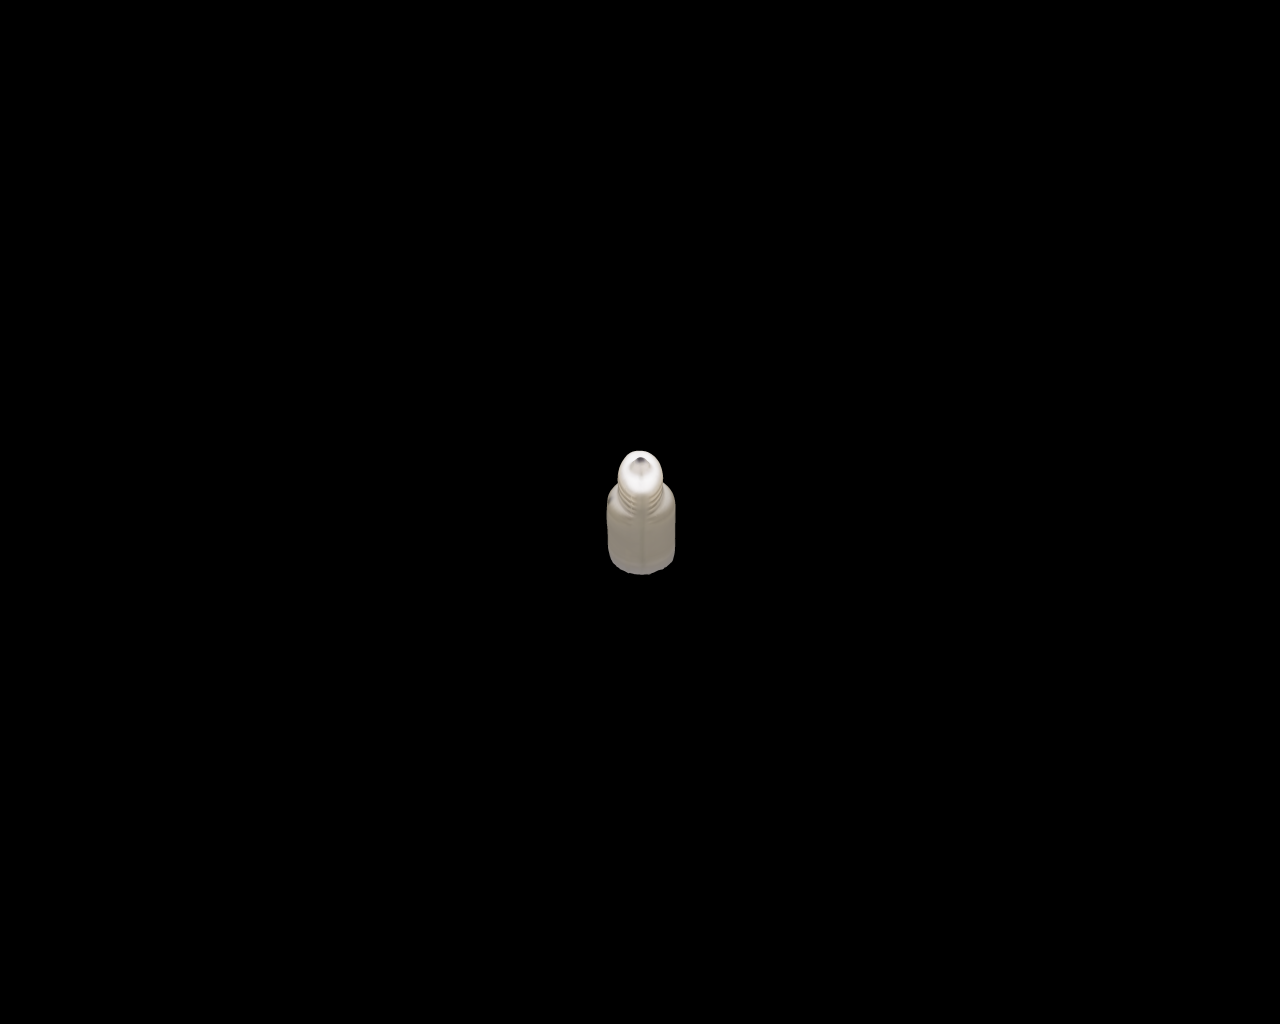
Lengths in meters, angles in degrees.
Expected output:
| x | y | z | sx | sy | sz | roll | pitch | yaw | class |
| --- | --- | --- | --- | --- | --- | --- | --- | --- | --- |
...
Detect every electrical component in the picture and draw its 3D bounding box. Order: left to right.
| x | y | z | sx | sy | sz | roll | pitch | yaw | class |
| --- | --- | --- | --- | --- | --- | --- | --- | --- | --- |
| 0.001 | -0.003 | 0.650 | 0.043 | 0.080 | 0.043 | 0 | 43 | 0 | electrical component |
